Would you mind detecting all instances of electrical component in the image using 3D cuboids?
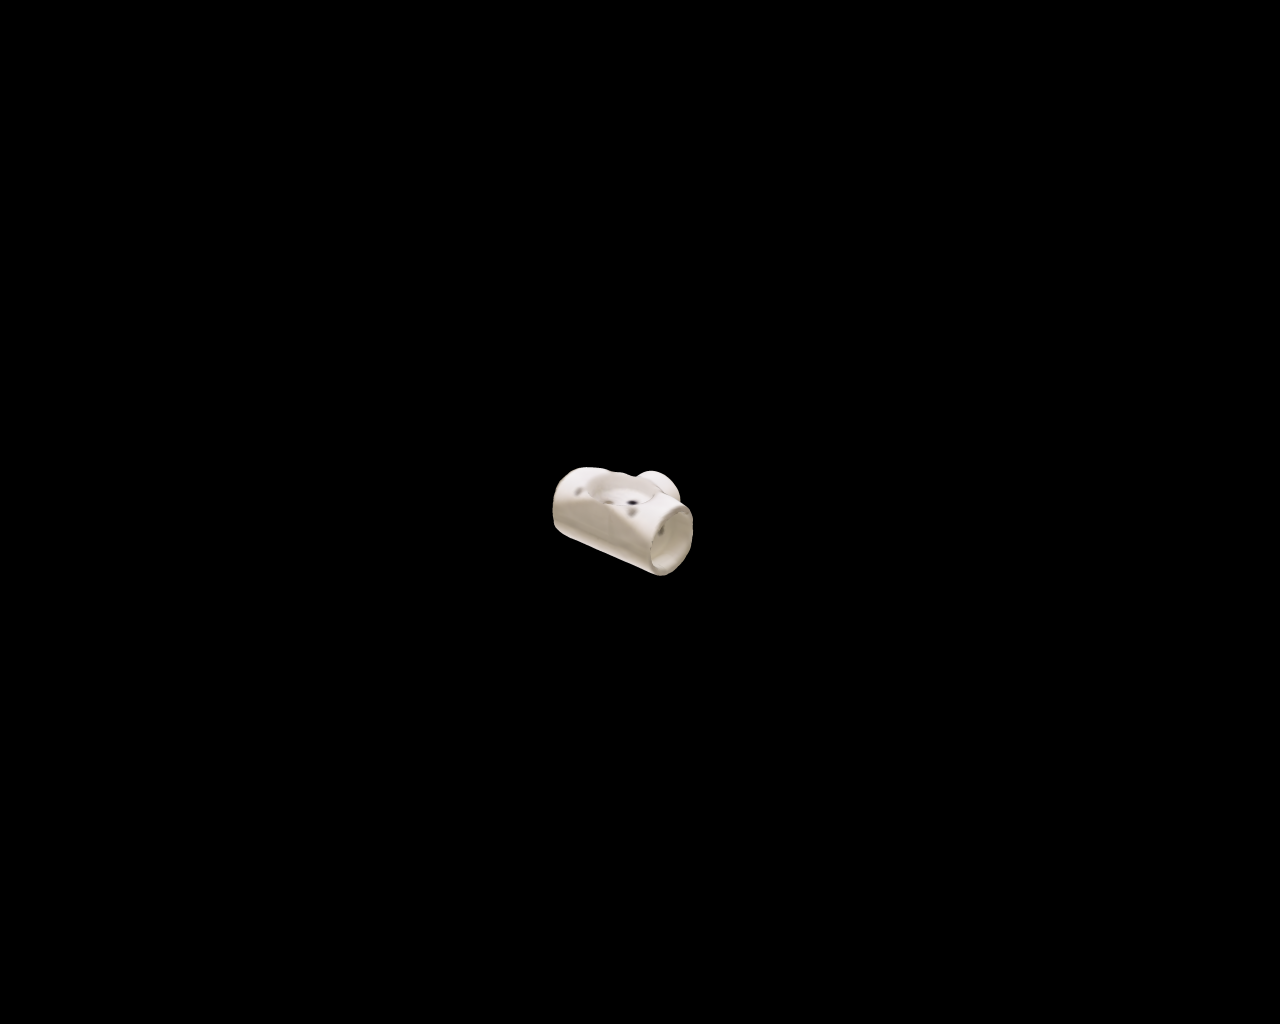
[{"bbox_3d":[0.001,-0.003,0.650,0.077,0.044,0.079,22,37,34],"label":"electrical component"}]
